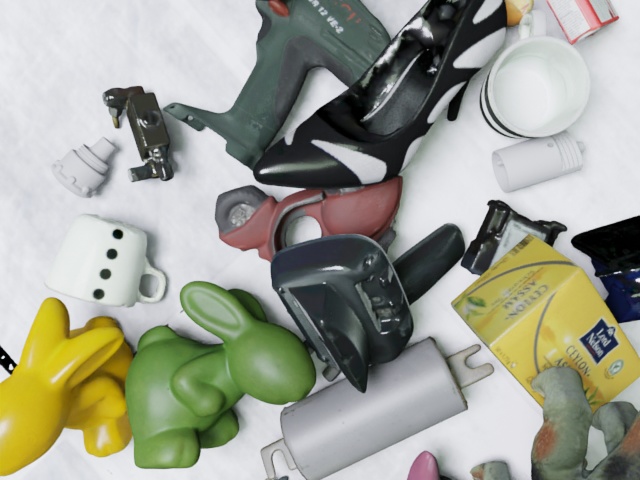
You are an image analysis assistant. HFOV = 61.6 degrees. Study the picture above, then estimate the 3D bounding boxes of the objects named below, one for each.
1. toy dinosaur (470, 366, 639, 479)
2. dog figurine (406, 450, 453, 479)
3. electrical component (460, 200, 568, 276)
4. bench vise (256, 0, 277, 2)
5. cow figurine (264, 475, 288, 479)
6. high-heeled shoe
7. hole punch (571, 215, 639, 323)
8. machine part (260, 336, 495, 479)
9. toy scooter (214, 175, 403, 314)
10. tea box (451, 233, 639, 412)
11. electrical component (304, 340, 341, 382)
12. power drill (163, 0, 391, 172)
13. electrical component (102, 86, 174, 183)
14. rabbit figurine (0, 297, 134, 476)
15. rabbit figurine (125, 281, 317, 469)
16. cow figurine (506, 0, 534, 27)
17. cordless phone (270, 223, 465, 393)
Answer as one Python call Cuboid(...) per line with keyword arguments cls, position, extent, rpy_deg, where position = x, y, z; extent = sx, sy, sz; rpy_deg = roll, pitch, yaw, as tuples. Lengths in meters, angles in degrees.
Cuboid(cls="toy dinosaur", position=(0.206, 0.233, 0.416), extent=(0.131, 0.192, 0.404), rpy_deg=(-3, 136, 3))
Cuboid(cls="dog figurine", position=(0.061, 0.305, 0.487), extent=(0.109, 0.191, 0.219), rpy_deg=(38, 106, 33))
Cuboid(cls="electrical component", position=(0.180, 0.027, 0.521), extent=(0.075, 0.048, 0.119), rpy_deg=(19, 95, 3))
Cuboid(cls="bench vise", position=(0.001, -0.305, 0.408), extent=(0.241, 0.128, 0.223), rpy_deg=(-1, 83, 19))
Cuboid(cls="cow figurine", position=(-0.073, 0.320, 0.530), extent=(0.195, 0.127, 0.085), rpy_deg=(-43, 90, 19))
Cuboid(cls="high-heeled shoe", position=(0.054, -0.134, 0.437), extent=(0.249, 0.145, 0.086), rpy_deg=(-25, 47, -26))
Cuboid(cls="hole punch", position=(0.307, 0.033, 0.485), extent=(0.142, 0.116, 0.092), rpy_deg=(-14, 101, 5))
Cuboid(cls="machine part", position=(0.051, 0.164, 0.524), extent=(0.243, 0.079, 0.079), rpy_deg=(-27, 92, 6))
Cuboid(cls="toy scooter", position=(-0.001, -0.002, 0.518), extent=(0.184, 0.075, 0.135), rpy_deg=(-15, 101, 2))
Cuboid(cls="tea box", position=(0.205, 0.087, 0.477), extent=(0.098, 0.068, 0.169), rpy_deg=(-44, 121, 6))
Cuboid(cls="electrical component", position=(0.023, 0.095, 0.548), extent=(0.063, 0.021, 0.094), rpy_deg=(41, 94, 0))
Cuboid(cls="power drill", position=(-0.058, -0.183, 0.515), extent=(0.232, 0.086, 0.207), rpy_deg=(37, 87, -2))
Cuboid(cls="electrical component", position=(-0.178, -0.103, 0.529), extent=(0.045, 0.078, 0.102), rpy_deg=(-18, 98, -19))
Cuboid(cls="rabbit figurine", position=(-0.237, 0.142, 0.494), extent=(0.122, 0.173, 0.162), rpy_deg=(26, 99, 5))
Cuboid(cls="rabbit figurine", position=(-0.085, 0.120, 0.513), extent=(0.170, 0.121, 0.159), rpy_deg=(-19, 72, 16))
Cuboid(cls="cow figurine", position=(0.137, -0.273, 0.499), extent=(0.167, 0.068, 0.098), rpy_deg=(33, 89, 0))
Cuboid(cls="cordless phone", position=(0.060, 0.028, 0.480), extent=(0.184, 0.089, 0.146), rpy_deg=(-39, 131, -14))
